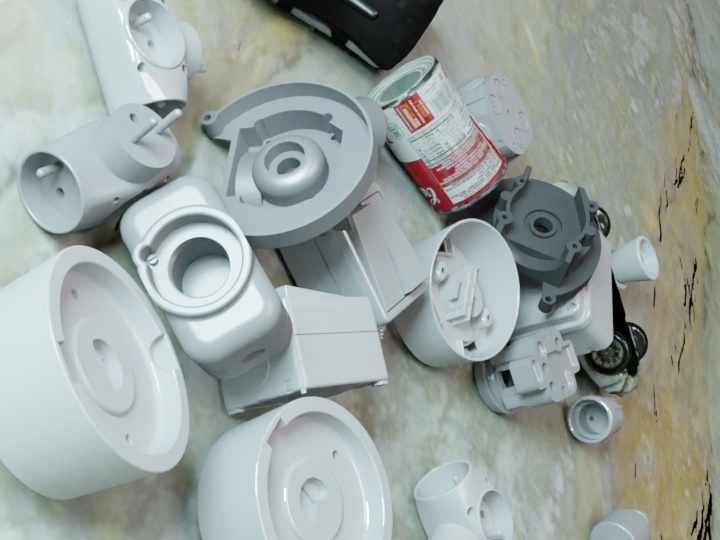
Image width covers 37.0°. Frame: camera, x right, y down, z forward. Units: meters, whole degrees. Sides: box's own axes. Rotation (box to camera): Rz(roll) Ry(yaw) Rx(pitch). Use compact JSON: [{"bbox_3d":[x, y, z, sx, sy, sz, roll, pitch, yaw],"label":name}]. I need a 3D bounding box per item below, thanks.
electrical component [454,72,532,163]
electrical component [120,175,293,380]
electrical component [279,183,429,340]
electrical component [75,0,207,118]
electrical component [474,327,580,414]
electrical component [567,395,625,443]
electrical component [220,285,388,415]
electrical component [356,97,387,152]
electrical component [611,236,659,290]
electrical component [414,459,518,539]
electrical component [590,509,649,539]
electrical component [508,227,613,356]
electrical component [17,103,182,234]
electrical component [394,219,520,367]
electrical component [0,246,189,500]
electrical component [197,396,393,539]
[{"bbox_3d":[0.104,-0.122,0.901,0.080,0.051,0.080,28,52,-43],"label":"electrical component"},{"bbox_3d":[-0.079,0.003,0.552,0.095,0.054,0.059,58,-5,16],"label":"electrical component"},{"bbox_3d":[0.000,0.000,0.692,0.062,0.061,0.096,-37,103,-54],"label":"electrical component"},{"bbox_3d":[-0.117,-0.125,0.611,0.079,0.044,0.077,-11,83,-55],"label":"electrical component"},{"bbox_3d":[0.125,0.079,0.825,0.078,0.057,0.058,-12,84,-55],"label":"electrical component"},{"bbox_3d":[0.205,0.127,0.925,0.046,0.040,0.040,4,70,-59],"label":"electrical component"},{"bbox_3d":[-0.031,0.045,0.627,0.096,0.062,0.061,2,72,-53],"label":"electrical component"},{"bbox_3d":[-0.018,-0.096,0.736,0.065,0.044,0.044,-12,83,-50],"label":"electrical component"},{"bbox_3d":[0.255,-0.004,1.042,0.045,0.055,0.045,28,52,-44],"label":"electrical component"},{"bbox_3d":[0.065,0.179,0.706,0.077,0.044,0.079,60,36,-13],"label":"electrical component"},{"bbox_3d":[0.223,0.220,0.901,0.078,0.040,0.040,-14,85,-55],"label":"electrical component"},{"bbox_3d":[0.161,0.012,0.889,0.057,0.078,0.113,40,44,-39],"label":"electrical component"},{"bbox_3d":[-0.120,-0.058,0.544,0.043,0.079,0.077,58,36,-2],"label":"electrical component"},{"bbox_3d":[0.068,0.019,0.771,0.099,0.064,0.099,28,52,-44],"label":"electrical component"},{"bbox_3d":[-0.131,0.050,0.483,0.108,0.060,0.108,60,14,-26],"label":"electrical component"},{"bbox_3d":[-0.039,0.127,0.576,0.108,0.060,0.108,28,52,-44],"label":"electrical component"}]
